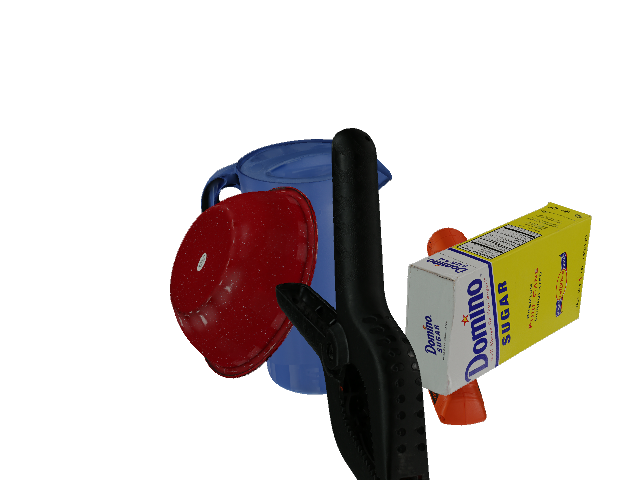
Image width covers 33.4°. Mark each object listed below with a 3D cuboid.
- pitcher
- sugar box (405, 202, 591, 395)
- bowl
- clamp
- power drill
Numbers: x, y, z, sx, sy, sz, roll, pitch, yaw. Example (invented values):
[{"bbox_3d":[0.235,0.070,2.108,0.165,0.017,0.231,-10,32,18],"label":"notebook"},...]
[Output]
[{"bbox_3d":[-0.019,0.027,1.073,0.144,0.243,0.149,-21,28,-36],"label":"pitcher"},{"bbox_3d":[0.134,0.040,0.789,0.048,0.093,0.175,19,30,38],"label":"sugar box"},{"bbox_3d":[-0.072,0.024,0.839,0.055,0.162,0.162,23,-12,-32],"label":"bowl"},{"bbox_3d":[0.022,0.052,0.605,0.036,0.210,0.165,-3,-43,-19],"label":"clamp"},{"bbox_3d":[0.150,0.100,1.140,0.057,0.188,0.184,-1,24,-3],"label":"power drill"}]
